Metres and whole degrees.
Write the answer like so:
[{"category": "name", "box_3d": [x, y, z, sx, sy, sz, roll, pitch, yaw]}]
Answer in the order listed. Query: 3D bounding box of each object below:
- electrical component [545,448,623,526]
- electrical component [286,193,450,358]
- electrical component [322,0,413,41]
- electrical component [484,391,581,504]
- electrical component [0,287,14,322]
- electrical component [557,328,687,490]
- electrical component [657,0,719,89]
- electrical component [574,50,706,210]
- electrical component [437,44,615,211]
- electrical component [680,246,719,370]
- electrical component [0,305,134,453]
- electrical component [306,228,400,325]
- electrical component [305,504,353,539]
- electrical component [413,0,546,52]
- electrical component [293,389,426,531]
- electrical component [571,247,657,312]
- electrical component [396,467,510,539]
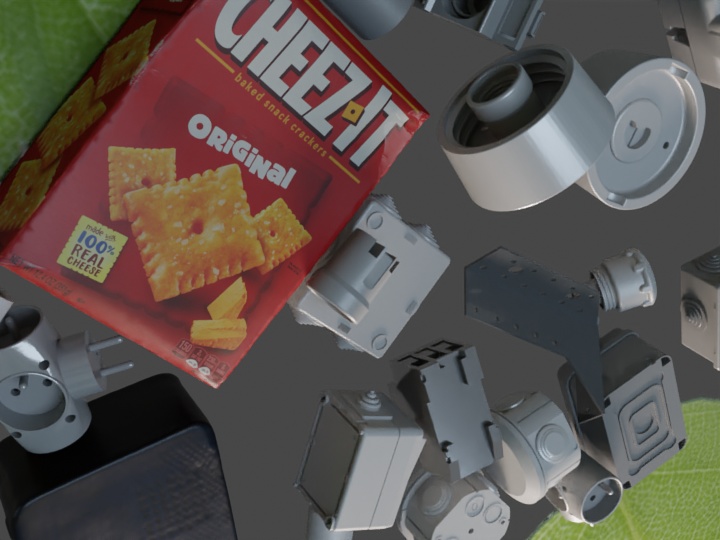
[{"category": "electrical component", "box_3d": [0.177, 0.180, 0.885, 0.044, 0.077, 0.079, -33, 126, -15]}, {"category": "electrical component", "box_3d": [0.000, 0.000, 0.705, 0.100, 0.048, 0.099, 35, 92, -38]}, {"category": "electrical component", "box_3d": [-0.010, -0.174, 0.617, 0.081, 0.043, 0.043, 37, 90, -38]}, {"category": "electrical component", "box_3d": [0.126, 0.135, 0.831, 0.051, 0.080, 0.080, -29, 125, -23]}, {"category": "electrical component", "box_3d": [-0.233, 0.021, 0.566, 0.078, 0.058, 0.057, 33, 90, -38]}, {"category": "electrical component", "box_3d": [0.217, 0.114, 0.890, 0.078, 0.057, 0.113, -32, 126, -15]}, {"category": "electrical component", "box_3d": [0.259, -0.180, 0.772, 0.054, 0.059, 0.095, -37, 127, -12]}, {"category": "electrical component", "box_3d": [0.183, -0.103, 0.761, 0.108, 0.060, 0.108, -14, 119, -26]}, {"category": "electrical component", "box_3d": [0.100, -0.097, 0.686, 0.108, 0.108, 0.060, -45, 122, -6]}, {"category": "electrical component", "box_3d": [0.320, 0.024, 0.916, 0.100, 0.048, 0.099, -24, 123, -20]}, {"category": "electrical component", "box_3d": [-0.172, 0.058, 0.622, 0.079, 0.044, 0.077, -17, 122, -2]}, {"category": "electrical component", "box_3d": [-0.003, 0.003, 0.648, 0.046, 0.040, 0.040, -51, 128, -6]}, {"category": "electrical component", "box_3d": [-0.024, 0.200, 0.794, 0.044, 0.044, 0.065, -2, 109, -31]}, {"category": "electrical component", "box_3d": [0.096, -0.200, 0.656, 0.063, 0.079, 0.121, 8, 109, -58]}, {"category": "electrical component", "box_3d": [0.003, 0.128, 0.761, 0.061, 0.062, 0.096, 6, 109, -34]}, {"category": "electrical component", "box_3d": [0.197, 0.013, 0.839, 0.062, 0.048, 0.048, -19, 124, 2]}, {"category": "electrical component", "box_3d": [0.073, 0.190, 0.841, 0.080, 0.051, 0.080, -14, 119, -26]}]
